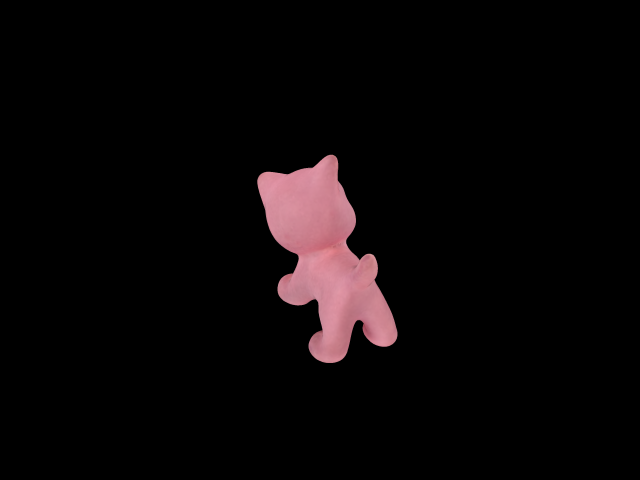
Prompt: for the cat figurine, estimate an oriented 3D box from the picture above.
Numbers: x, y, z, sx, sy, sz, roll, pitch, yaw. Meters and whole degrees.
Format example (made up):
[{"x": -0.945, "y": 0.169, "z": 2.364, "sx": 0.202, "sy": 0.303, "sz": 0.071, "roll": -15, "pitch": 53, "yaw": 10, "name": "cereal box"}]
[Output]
[{"x": 0.004, "y": 0.001, "z": 0.400, "sx": 0.067, "sy": 0.118, "sz": 0.127, "roll": -17, "pitch": 40, "yaw": -21, "name": "cat figurine"}]
